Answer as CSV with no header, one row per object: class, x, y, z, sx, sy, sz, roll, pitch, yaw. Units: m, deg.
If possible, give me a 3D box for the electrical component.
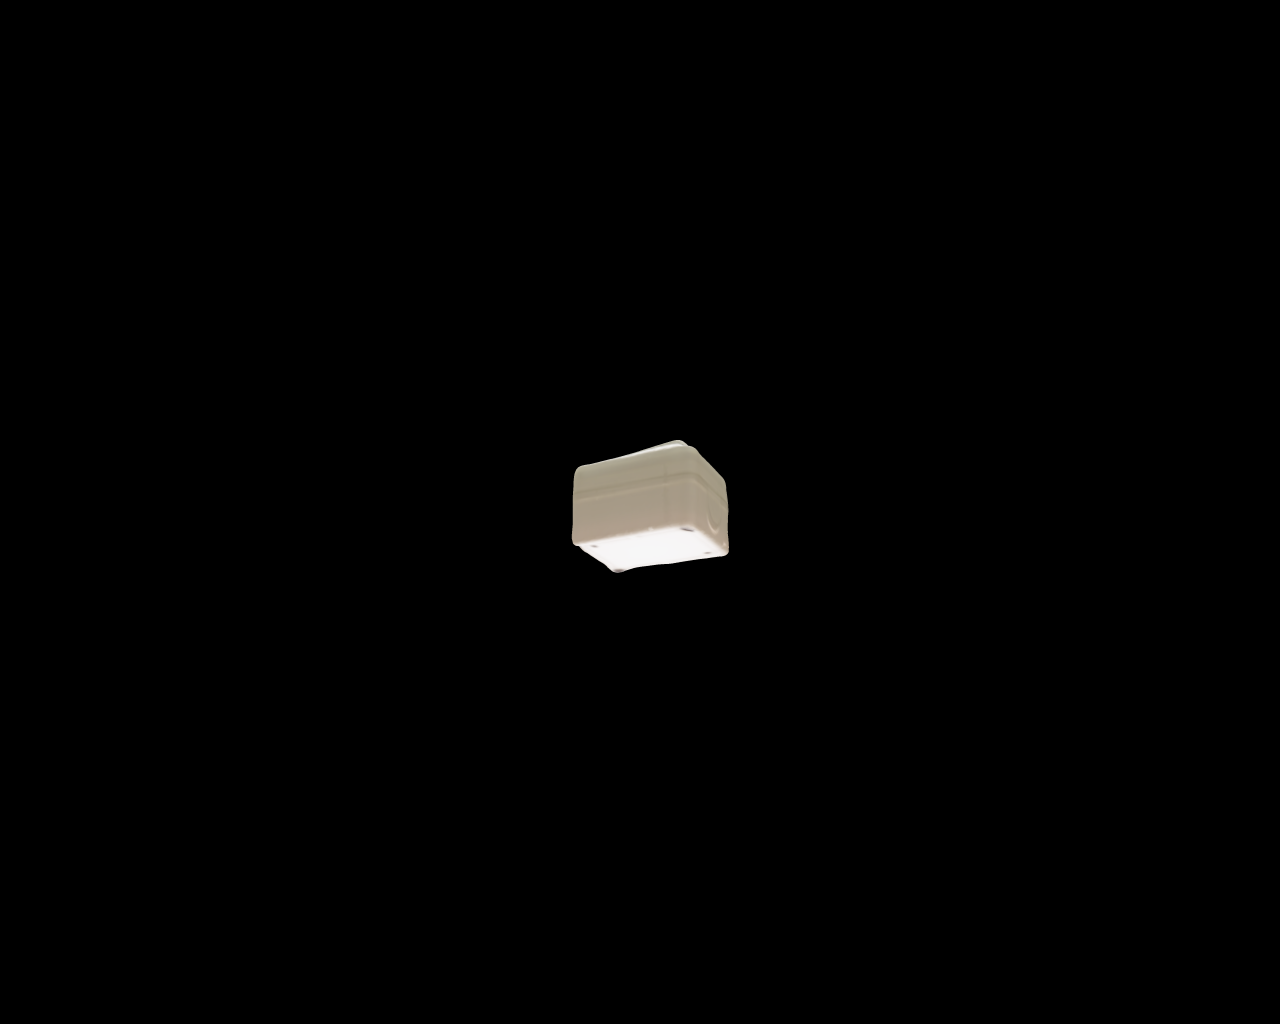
electrical component,0.001,-0.003,0.650,0.096,0.061,0.061,-9,-24,22
